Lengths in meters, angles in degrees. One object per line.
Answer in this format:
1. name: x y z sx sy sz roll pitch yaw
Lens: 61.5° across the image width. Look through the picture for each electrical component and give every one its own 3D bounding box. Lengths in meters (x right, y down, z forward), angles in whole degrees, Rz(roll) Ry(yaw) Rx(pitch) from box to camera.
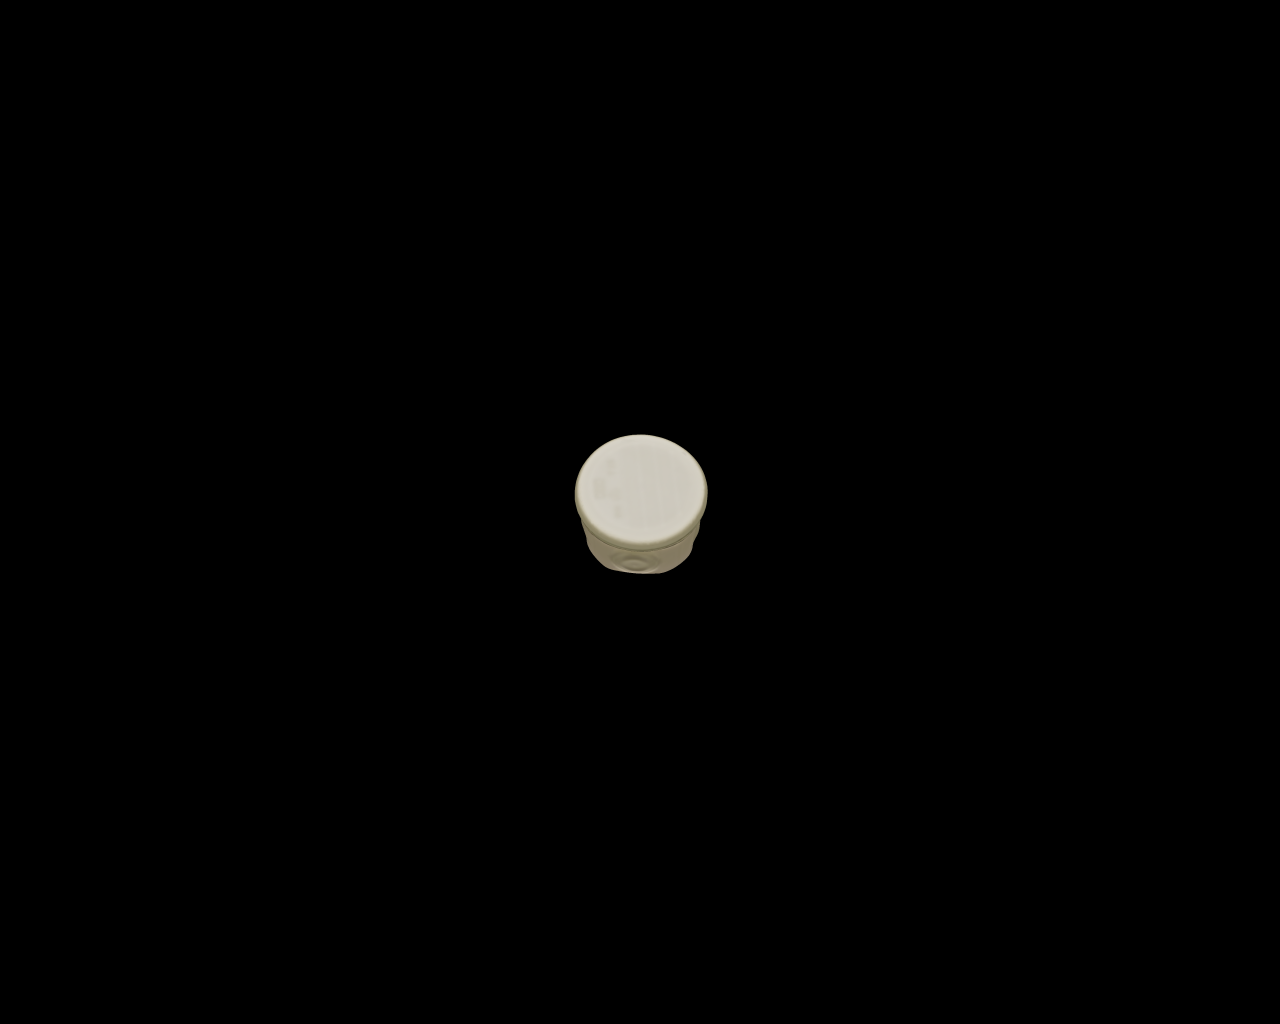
1. electrical component: 0.001 -0.003 0.650 0.080 0.080 0.051 0 -31 0
